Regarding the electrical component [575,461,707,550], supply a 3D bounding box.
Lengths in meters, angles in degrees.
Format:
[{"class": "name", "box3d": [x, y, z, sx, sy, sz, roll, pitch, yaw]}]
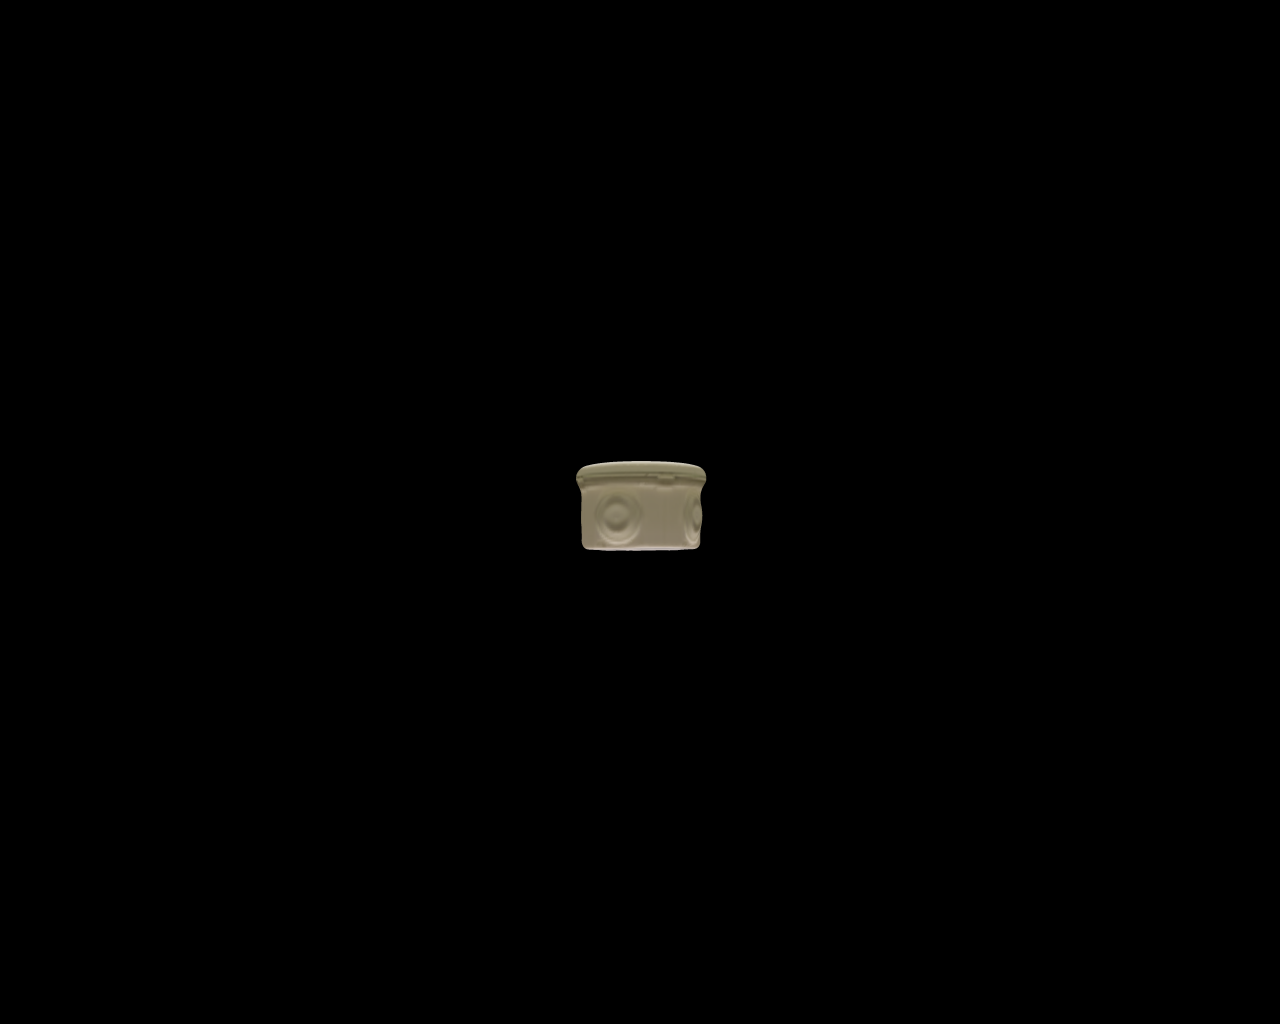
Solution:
[{"class": "electrical component", "box3d": [0.001, -0.003, 0.650, 0.080, 0.051, 0.080, 0, -3, 0]}]
